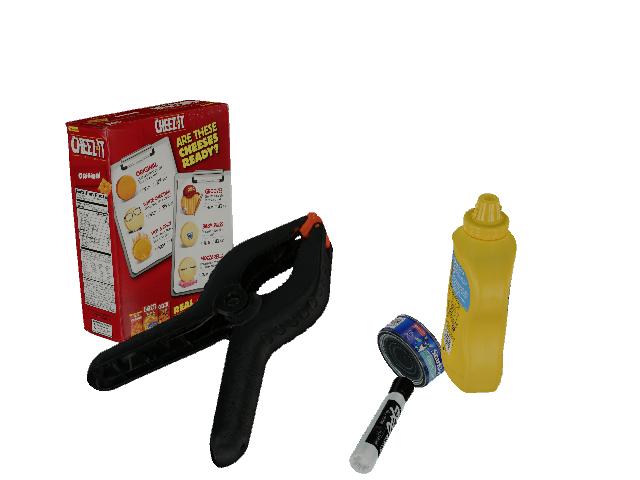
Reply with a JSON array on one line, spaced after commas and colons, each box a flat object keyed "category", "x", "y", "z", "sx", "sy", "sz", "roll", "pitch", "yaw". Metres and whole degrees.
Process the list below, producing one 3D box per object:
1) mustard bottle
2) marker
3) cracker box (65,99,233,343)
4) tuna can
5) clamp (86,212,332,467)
[{"category": "mustard bottle", "x": 0.149, "y": 0.043, "z": 1.003, "sx": 0.058, "sy": 0.192, "sz": 0.096, "roll": -1, "pitch": 32, "yaw": -3}, {"category": "marker", "x": 0.051, "y": 0.144, "z": 0.853, "sx": 0.020, "sy": 0.020, "sz": 0.121, "roll": 0, "pitch": 23, "yaw": 22}, {"category": "cracker box", "x": -0.166, "y": -0.024, "z": 1.071, "sx": 0.072, "sy": 0.214, "sz": 0.163, "roll": 11, "pitch": 20, "yaw": 37}, {"category": "tuna can", "x": 0.107, "y": 0.132, "z": 1.270, "sx": 0.033, "sy": 0.086, "sz": 0.086, "roll": -35, "pitch": 17, "yaw": -25}, {"category": "clamp", "x": -0.044, "y": 0.055, "z": 0.634, "sx": 0.120, "sy": 0.171, "sz": 0.039, "roll": 36, "pitch": -21, "yaw": 33}]
